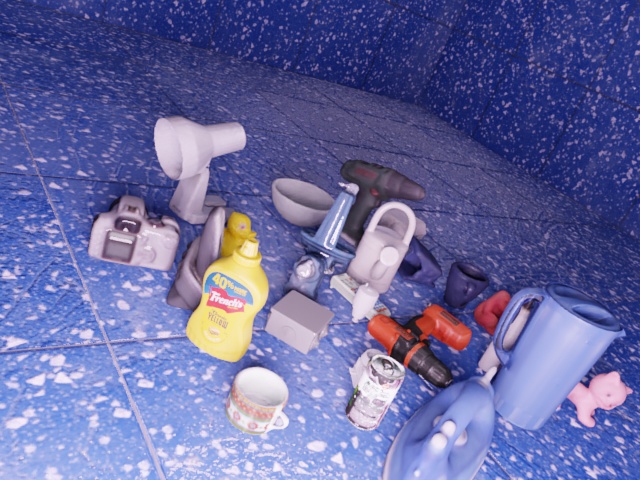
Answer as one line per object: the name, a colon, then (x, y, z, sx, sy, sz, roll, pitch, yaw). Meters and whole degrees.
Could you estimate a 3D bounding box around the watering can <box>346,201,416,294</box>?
watering can: (0.138, 0.012, 1.206, 0.101, 0.194, 0.172, 11, 27, -25)

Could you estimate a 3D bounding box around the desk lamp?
desk lamp: (-0.245, -0.147, 1.174, 0.204, 0.213, 0.117, -4, 36, -46)

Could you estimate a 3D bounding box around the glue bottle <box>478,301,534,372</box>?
glue bottle: (0.365, 0.176, 1.095, 0.037, 0.173, 0.078, 35, 27, 25)

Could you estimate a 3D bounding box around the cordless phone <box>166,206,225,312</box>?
cordless phone: (-0.174, 0.019, 0.930, 0.094, 0.185, 0.147, 17, 25, -12)

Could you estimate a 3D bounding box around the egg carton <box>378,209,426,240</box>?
egg carton: (0.211, -0.033, 1.516, 0.107, 0.069, 0.151, 37, 28, 29)

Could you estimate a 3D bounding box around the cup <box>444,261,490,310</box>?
cup: (0.318, 0.114, 1.276, 0.091, 0.095, 0.118, 23, 24, 0)

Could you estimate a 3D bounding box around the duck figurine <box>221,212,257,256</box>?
duck figurine: (-0.169, -0.015, 1.125, 0.104, 0.086, 0.078, 31, 25, 17)

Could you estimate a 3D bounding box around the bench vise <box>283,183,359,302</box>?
bench vise: (0.021, 0.008, 1.081, 0.121, 0.220, 0.207, 19, 24, -8)

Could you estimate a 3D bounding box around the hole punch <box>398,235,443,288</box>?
hole punch: (0.240, 0.046, 1.353, 0.101, 0.091, 0.108, 16, 25, -15)

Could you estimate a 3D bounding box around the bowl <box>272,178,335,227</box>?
bowl: (-0.046, -0.080, 1.380, 0.167, 0.075, 0.167, 19, 24, -9)

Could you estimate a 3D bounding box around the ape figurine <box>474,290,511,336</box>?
ape figurine: (0.388, 0.153, 1.261, 0.078, 0.092, 0.076, 2, 31, -38)

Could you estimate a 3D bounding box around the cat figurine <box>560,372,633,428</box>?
cat figurine: (0.512, 0.281, 1.076, 0.127, 0.118, 0.067, 29, 25, 14)

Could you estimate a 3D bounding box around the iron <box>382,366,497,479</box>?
iron: (0.174, 0.266, 0.781, 0.118, 0.141, 0.259, 33, 26, 22)

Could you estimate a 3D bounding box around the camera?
camera: (-0.319, -0.029, 1.004, 0.143, 0.101, 0.136, 13, 26, -21)

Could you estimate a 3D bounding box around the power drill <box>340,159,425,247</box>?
power drill: (0.127, -0.085, 1.379, 0.229, 0.208, 0.076, 38, 28, 30)
